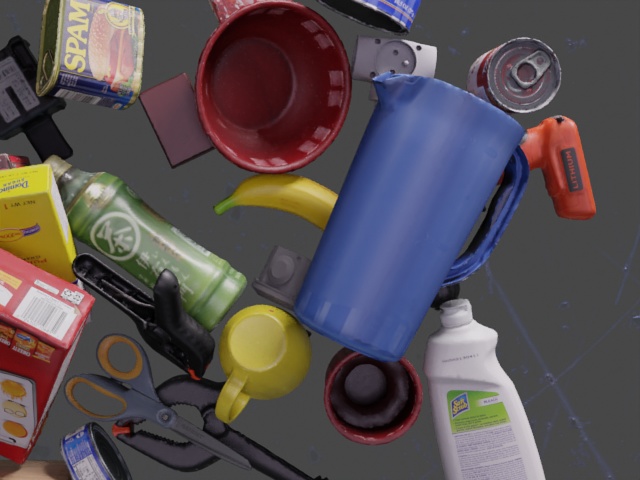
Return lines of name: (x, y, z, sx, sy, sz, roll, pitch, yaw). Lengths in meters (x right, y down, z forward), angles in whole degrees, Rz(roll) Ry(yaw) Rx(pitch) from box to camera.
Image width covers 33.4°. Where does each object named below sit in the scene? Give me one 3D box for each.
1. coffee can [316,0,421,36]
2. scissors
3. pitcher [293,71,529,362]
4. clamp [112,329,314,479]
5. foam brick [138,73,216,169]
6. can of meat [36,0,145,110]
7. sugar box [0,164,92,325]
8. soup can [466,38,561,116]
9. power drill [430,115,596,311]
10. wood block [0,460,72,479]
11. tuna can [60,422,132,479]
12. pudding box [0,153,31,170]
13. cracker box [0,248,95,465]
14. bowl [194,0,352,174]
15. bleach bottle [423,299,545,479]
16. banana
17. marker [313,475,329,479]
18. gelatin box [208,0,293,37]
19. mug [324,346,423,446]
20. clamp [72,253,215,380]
coffee can: (0.063, -0.276, 0.997, 0.102, 0.103, 0.140, 23, 92, -5)
scissors: (-0.148, 0.150, 1.026, 0.202, 0.016, 0.096, 12, 76, 12)
pitcher: (0.081, -0.016, 0.953, 0.149, 0.145, 0.243, 25, 91, 14)
clamp: (-0.097, 0.167, 1.050, 0.210, 0.036, 0.164, 2, 84, 0)
foam brick: (-0.135, -0.114, 1.021, 0.051, 0.053, 0.078, -25, 95, -2)
can of meat: (-0.212, -0.176, 0.989, 0.083, 0.058, 0.102, 10, 74, -29)
sugar box: (-0.272, 0.015, 0.976, 0.093, 0.048, 0.176, -9, 132, -3)
soup can: (0.181, -0.152, 1.013, 0.068, 0.102, 0.068, 0, 94, -4)
power drill: (0.168, -0.036, 1.042, 0.187, 0.057, 0.184, -13, 95, -3)
wood block: (-0.339, 0.264, 1.017, 0.206, 0.090, 0.091, 1, 94, -3)
tuna can: (-0.213, 0.218, 1.023, 0.033, 0.086, 0.086, -30, 95, -3)
pudding box: (-0.331, -0.052, 0.995, 0.113, 0.090, 0.039, -10, 93, -2)
cracker box: (-0.308, 0.094, 0.959, 0.164, 0.072, 0.214, 27, 135, -4)
bowl: (-0.052, -0.145, 1.006, 0.161, 0.055, 0.162, -7, 105, -27)
bleach bottle: (0.162, 0.179, 1.039, 0.102, 0.068, 0.251, -13, 101, -1)
banana: (-0.002, -0.017, 1.045, 0.197, 0.037, 0.070, 26, 97, -5)
marker: (-0.045, 0.269, 1.070, 0.121, 0.020, 0.020, -26, 95, -1)
gelatin box: (-0.073, -0.242, 1.027, 0.073, 0.030, 0.089, -25, 95, -1)
mug: (0.045, 0.132, 1.034, 0.093, 0.081, 0.117, -13, 95, -2)
clamp: (-0.140, 0.072, 0.975, 0.171, 0.120, 0.039, 49, 64, -37)
